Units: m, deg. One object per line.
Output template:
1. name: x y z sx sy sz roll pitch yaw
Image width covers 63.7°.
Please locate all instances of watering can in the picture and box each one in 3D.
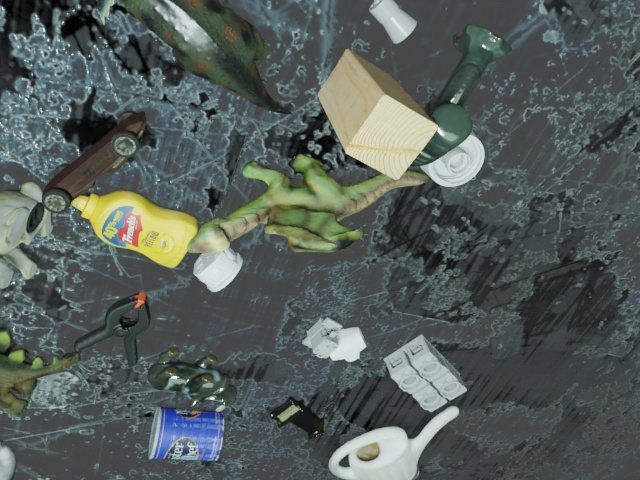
1. watering can: 0.197 0.531 1.284 0.347 0.106 0.219 -20 126 2

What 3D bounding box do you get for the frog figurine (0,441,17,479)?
1. frog figurine: -0.708 0.460 1.039 0.139 0.123 0.157 -42 118 -23

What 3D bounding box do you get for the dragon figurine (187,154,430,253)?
1. dragon figurine: 0.002 -0.040 0.791 0.411 0.248 0.119 -8 120 -4
